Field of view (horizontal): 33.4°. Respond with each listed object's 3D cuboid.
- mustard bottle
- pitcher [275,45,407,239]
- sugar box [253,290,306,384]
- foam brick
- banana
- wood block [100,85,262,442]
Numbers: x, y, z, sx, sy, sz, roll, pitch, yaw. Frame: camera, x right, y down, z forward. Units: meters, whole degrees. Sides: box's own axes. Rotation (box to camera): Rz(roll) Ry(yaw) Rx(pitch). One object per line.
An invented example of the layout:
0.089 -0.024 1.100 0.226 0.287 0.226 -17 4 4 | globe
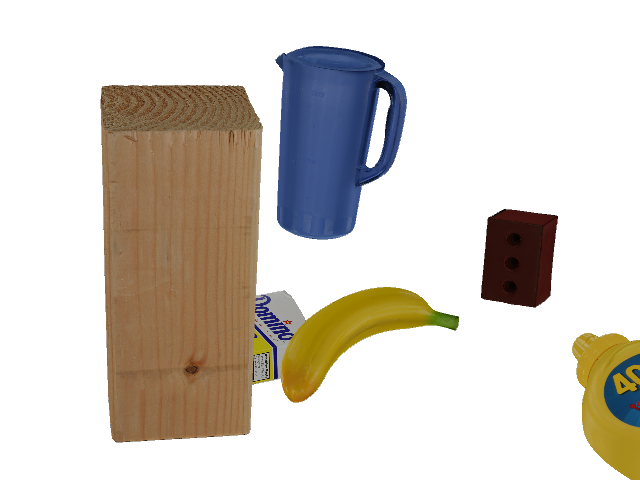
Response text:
0.207 0.107 0.608 0.096 0.058 0.192 -17 31 -17 | mustard bottle
0.015 -0.127 1.409 0.144 0.243 0.149 -2 23 -19 | pitcher
-0.099 0.100 1.005 0.176 0.048 0.093 -13 33 -16 | sugar box
0.179 0.015 0.961 0.053 0.078 0.051 9 16 25 | foam brick
0.026 0.071 0.829 0.070 0.037 0.197 21 28 39 | banana
-0.090 0.014 0.669 0.090 0.206 0.090 -1 25 -12 | wood block
